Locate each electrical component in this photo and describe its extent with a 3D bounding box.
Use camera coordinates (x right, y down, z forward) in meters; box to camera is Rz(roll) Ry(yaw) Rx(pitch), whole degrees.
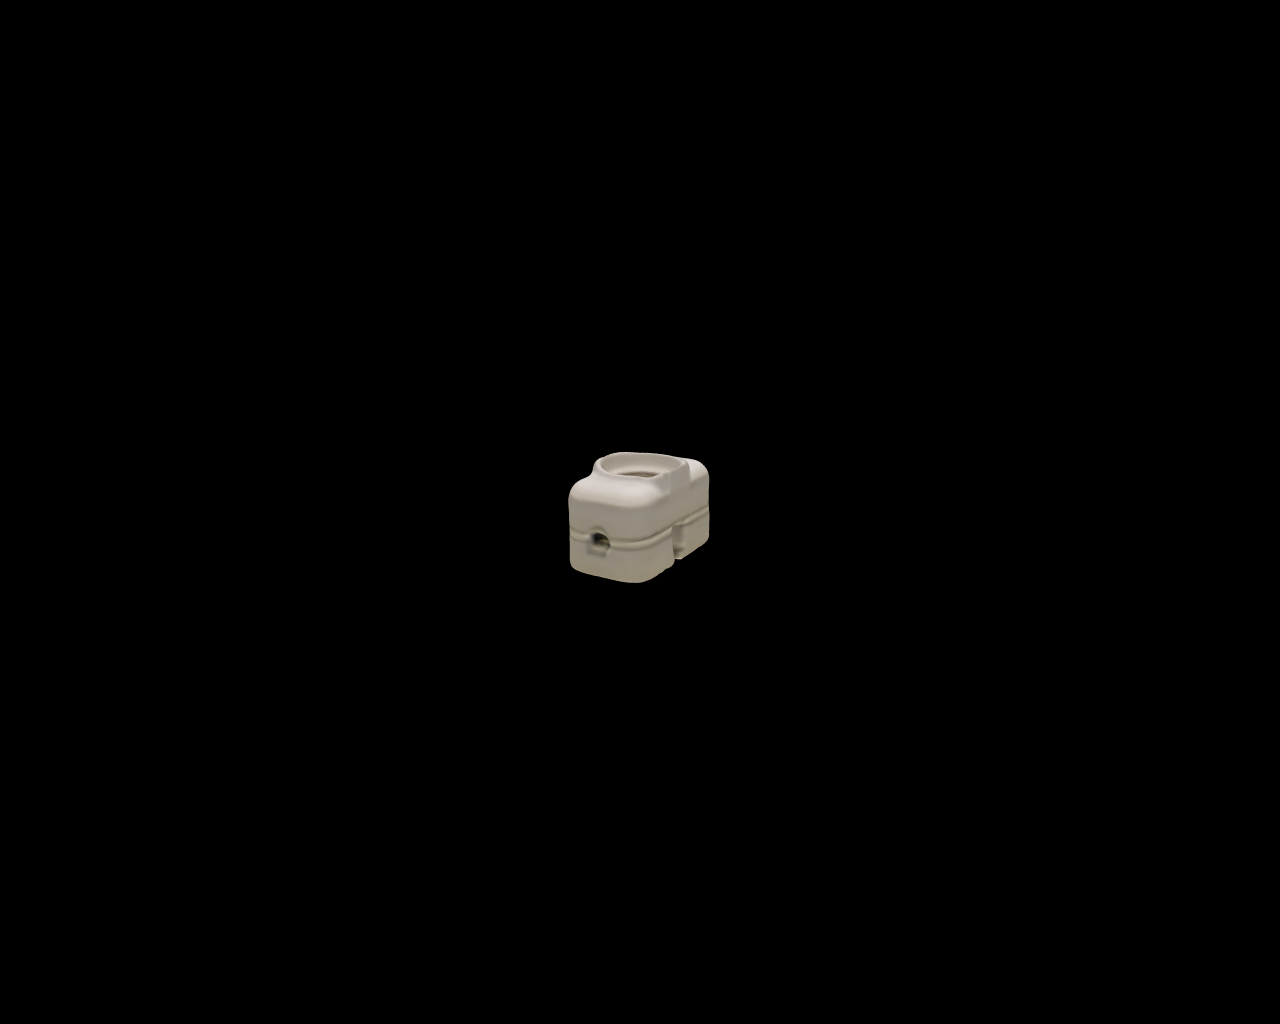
[{"bbox_3d":[0.001,-0.003,0.650,0.054,0.059,0.095,11,21,30],"label":"electrical component"}]
